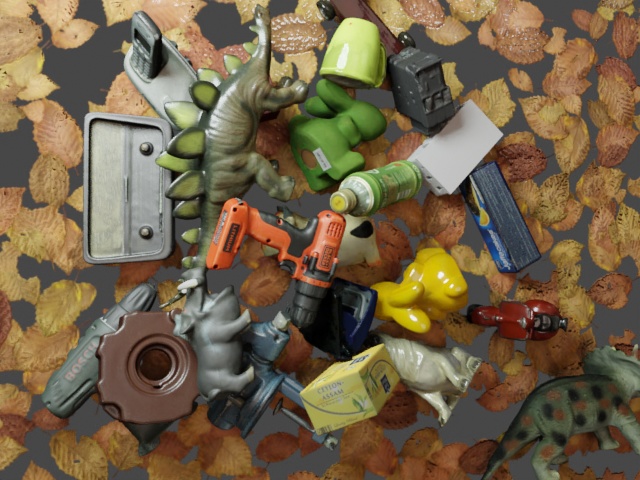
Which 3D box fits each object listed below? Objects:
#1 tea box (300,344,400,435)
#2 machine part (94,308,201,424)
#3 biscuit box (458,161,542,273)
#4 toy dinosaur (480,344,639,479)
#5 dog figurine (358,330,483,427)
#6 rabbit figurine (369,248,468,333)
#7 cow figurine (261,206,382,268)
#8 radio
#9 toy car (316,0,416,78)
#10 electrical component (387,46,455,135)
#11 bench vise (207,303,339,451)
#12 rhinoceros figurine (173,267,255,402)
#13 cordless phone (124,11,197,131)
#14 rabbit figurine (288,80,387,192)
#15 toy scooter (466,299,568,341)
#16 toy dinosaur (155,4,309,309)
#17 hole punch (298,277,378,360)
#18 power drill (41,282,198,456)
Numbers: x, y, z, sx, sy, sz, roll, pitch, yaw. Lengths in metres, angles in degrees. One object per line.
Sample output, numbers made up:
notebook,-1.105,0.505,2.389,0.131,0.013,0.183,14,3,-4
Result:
tea box,0.050,0.218,0.804,0.098,0.169,0.068,-26,83,17
machine part,-0.241,0.184,0.788,0.179,0.056,0.179,7,73,-22
biscuit box,0.325,-0.039,0.983,0.063,0.059,0.202,-27,94,-13
toy dinosaur,0.458,0.311,0.981,0.405,0.131,0.192,-13,79,-8
dog figurine,0.170,0.207,0.937,0.191,0.172,0.121,32,99,21
rabbit figurine,0.158,0.100,0.911,0.173,0.162,0.121,-12,104,5
cow figurine,-0.002,-0.003,0.898,0.195,0.085,0.127,-9,95,-11
radio,-0.294,-0.076,0.839,0.131,0.073,0.229,0,90,-12
toy car,0.079,-0.373,0.940,0.202,0.053,0.089,43,91,-12
electrical component,0.172,-0.249,0.914,0.058,0.115,0.134,-26,123,-6
bench vise,-0.062,0.235,0.851,0.241,0.129,0.223,34,90,8
rhinoceros figurine,-0.152,0.132,0.771,0.112,0.073,0.190,-11,85,-8
cordless phone,-0.225,-0.255,0.803,0.089,0.184,0.146,-41,97,-15
rabbit figurine,0.032,-0.184,0.912,0.170,0.121,0.159,-37,90,-29
toy scooter,0.365,0.142,0.949,0.184,0.135,0.075,5,86,-13
toy dinosaur,-0.140,-0.120,0.808,0.198,0.105,0.470,7,96,-28
hole punch,0.030,0.122,0.884,0.092,0.142,0.115,-9,105,-38
power drill,-0.286,0.209,0.832,0.232,0.086,0.207,-44,102,-18
